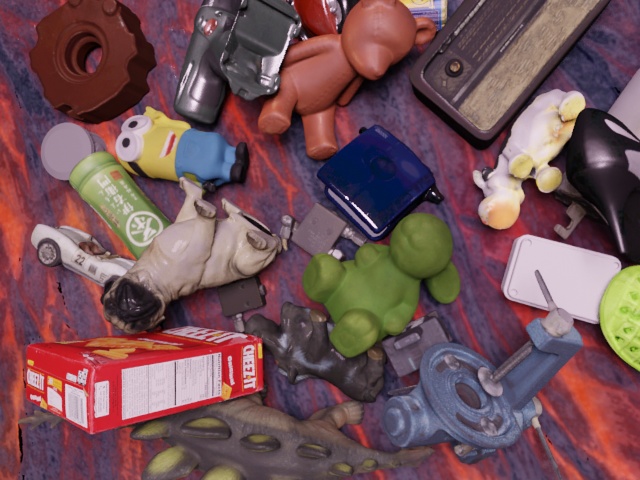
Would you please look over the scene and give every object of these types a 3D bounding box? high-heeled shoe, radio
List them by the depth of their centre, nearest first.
[{"bbox_3d":[0.343,-0.053,0.557,0.086,0.248,0.145,-23,71,52],"label":"high-heeled shoe"},{"bbox_3d":[0.219,-0.234,0.632,0.131,0.073,0.229,41,97,11],"label":"radio"}]

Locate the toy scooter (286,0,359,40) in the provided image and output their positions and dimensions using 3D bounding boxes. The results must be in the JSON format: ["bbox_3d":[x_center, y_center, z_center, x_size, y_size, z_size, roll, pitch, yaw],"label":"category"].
[{"bbox_3d":[-0.013,-0.330,0.684,0.135,0.075,0.183,-4,101,33],"label":"toy scooter"}]

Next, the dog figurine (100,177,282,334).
[{"bbox_3d":[-0.154,0.043,0.669,0.172,0.121,0.190,30,98,-26],"label":"dog figurine"}]

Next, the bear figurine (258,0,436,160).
[{"bbox_3d":[0.032,-0.194,0.627,0.196,0.120,0.132,-15,63,41],"label":"bear figurine"}]

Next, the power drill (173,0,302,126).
[{"bbox_3d":[-0.107,-0.252,0.656,0.208,0.086,0.232,28,98,51],"label":"power drill"}]

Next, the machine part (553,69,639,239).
[{"bbox_3d":[0.344,-0.104,0.603,0.079,0.079,0.243,34,96,11],"label":"machine part"}]

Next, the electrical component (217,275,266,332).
[{"bbox_3d":[-0.103,0.075,0.725,0.063,0.021,0.094,-16,85,11],"label":"electrical component"}]

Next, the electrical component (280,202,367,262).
[{"bbox_3d":[-0.002,-0.004,0.693,0.102,0.045,0.078,41,99,10],"label":"electrical component"}]

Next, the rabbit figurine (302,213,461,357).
[{"bbox_3d":[0.093,0.042,0.607,0.170,0.159,0.121,-48,52,33],"label":"rabbit figurine"}]

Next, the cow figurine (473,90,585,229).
[{"bbox_3d":[0.234,-0.095,0.624,0.068,0.098,0.167,32,105,-21],"label":"cow figurine"}]

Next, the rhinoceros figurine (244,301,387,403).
[{"bbox_3d":[-0.004,0.137,0.682,0.190,0.073,0.112,24,105,10],"label":"rhinoceros figurine"}]

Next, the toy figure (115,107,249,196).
[{"bbox_3d":[-0.185,-0.110,0.717,0.180,0.089,0.082,12,50,4],"label":"toy figure"}]

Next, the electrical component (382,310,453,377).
[{"bbox_3d":[0.115,0.122,0.628,0.075,0.119,0.047,-28,86,8],"label":"electrical component"}]

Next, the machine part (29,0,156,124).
[{"bbox_3d":[-0.325,-0.257,0.762,0.180,0.056,0.179,0,90,13],"label":"machine part"}]

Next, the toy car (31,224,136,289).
[{"bbox_3d":[-0.306,0.034,0.743,0.202,0.073,0.056,25,95,12],"label":"toy car"}]

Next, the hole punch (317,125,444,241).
[{"bbox_3d":[0.069,-0.072,0.659,0.142,0.092,0.116,45,94,13],"label":"hole punch"}]

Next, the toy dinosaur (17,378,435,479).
[{"bbox_3d":[-0.105,0.230,0.635,0.472,0.198,0.105,2,87,11],"label":"toy dinosaur"}]

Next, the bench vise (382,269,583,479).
[{"bbox_3d":[0.190,0.155,0.558,0.223,0.129,0.240,14,128,-22],"label":"bench vise"}]
